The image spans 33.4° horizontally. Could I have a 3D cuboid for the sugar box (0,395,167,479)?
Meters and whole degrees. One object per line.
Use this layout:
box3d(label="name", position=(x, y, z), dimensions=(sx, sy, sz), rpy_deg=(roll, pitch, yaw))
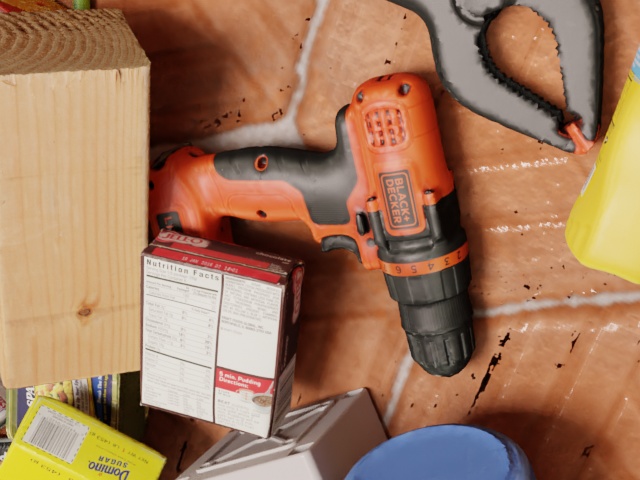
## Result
box3d(label="sugar box", position=(-0.177, 0.176, 0.725), dimensions=(0.093, 0.048, 0.176), rpy_deg=(29, 137, -7))

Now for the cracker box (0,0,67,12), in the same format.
box3d(label="cracker box", position=(-0.270, -0.119, 0.701), dimensions=(0.214, 0.072, 0.164), rpy_deg=(34, 112, 10))

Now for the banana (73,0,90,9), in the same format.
box3d(label="banana", position=(-0.215, -0.221, 0.667), dimensions=(0.198, 0.037, 0.070), rpy_deg=(36, 113, 8))

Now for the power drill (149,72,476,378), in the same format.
box3d(label="power drill", position=(-0.004, 0.001, 0.644), dimensions=(0.188, 0.057, 0.184), rpy_deg=(-6, 106, 21))

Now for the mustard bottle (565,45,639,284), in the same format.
box3d(label="mustard bottle", position=(0.178, -0.079, 0.524), dimensions=(0.058, 0.096, 0.192), rpy_deg=(21, 112, 14))

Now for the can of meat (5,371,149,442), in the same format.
box3d(label="can of meat", position=(-0.165, 0.098, 0.735), dimensions=(0.084, 0.057, 0.102), rpy_deg=(12, 111, 15))

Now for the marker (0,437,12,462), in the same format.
box3d(label="marker", position=(-0.228, 0.156, 0.798), dimensions=(0.121, 0.020, 0.020), rpy_deg=(-7, 103, 23))

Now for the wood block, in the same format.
box3d(label="wood block", position=(-0.154, -0.023, 0.634), dimensions=(0.090, 0.090, 0.206), rpy_deg=(-6, 124, -20))

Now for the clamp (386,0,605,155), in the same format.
box3d(label="clamp", position=(0.079, -0.133, 0.580), dimensions=(0.165, 0.036, 0.210), rpy_deg=(-26, 96, 27))

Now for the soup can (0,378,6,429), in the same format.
box3d(label="soup can", position=(-0.268, 0.101, 0.770), dimensions=(0.069, 0.068, 0.102), rpy_deg=(-36, 91, 26))

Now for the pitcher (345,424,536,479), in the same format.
box3d(label="pitcher", position=(0.102, 0.228, 0.608), dimensions=(0.145, 0.149, 0.243), rpy_deg=(17, 130, 54))

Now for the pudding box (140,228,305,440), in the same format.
box3d(label="pudding box", position=(-0.060, 0.056, 0.635), dimensions=(0.090, 0.039, 0.113), rpy_deg=(14, 118, 14))
